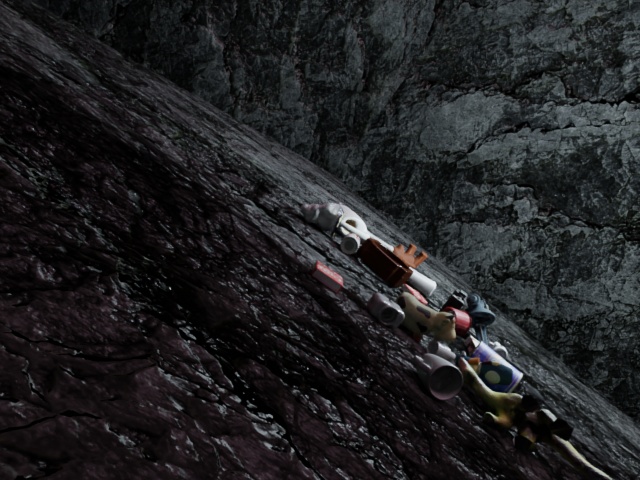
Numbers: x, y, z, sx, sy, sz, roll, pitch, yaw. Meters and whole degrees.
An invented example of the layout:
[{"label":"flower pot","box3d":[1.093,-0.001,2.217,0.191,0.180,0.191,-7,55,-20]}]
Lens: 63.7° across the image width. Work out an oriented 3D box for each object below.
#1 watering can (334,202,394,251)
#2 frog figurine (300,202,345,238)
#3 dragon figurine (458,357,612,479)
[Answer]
[{"label":"watering can","box3d":[0.149,-0.054,2.196,0.344,0.103,0.228,27,13,-33]},{"label":"frog figurine","box3d":[0.006,-0.098,1.949,0.160,0.125,0.135,28,-23,4]},{"label":"dragon figurine","box3d":[0.513,0.444,1.292,0.411,0.122,0.242,38,3,6]}]
